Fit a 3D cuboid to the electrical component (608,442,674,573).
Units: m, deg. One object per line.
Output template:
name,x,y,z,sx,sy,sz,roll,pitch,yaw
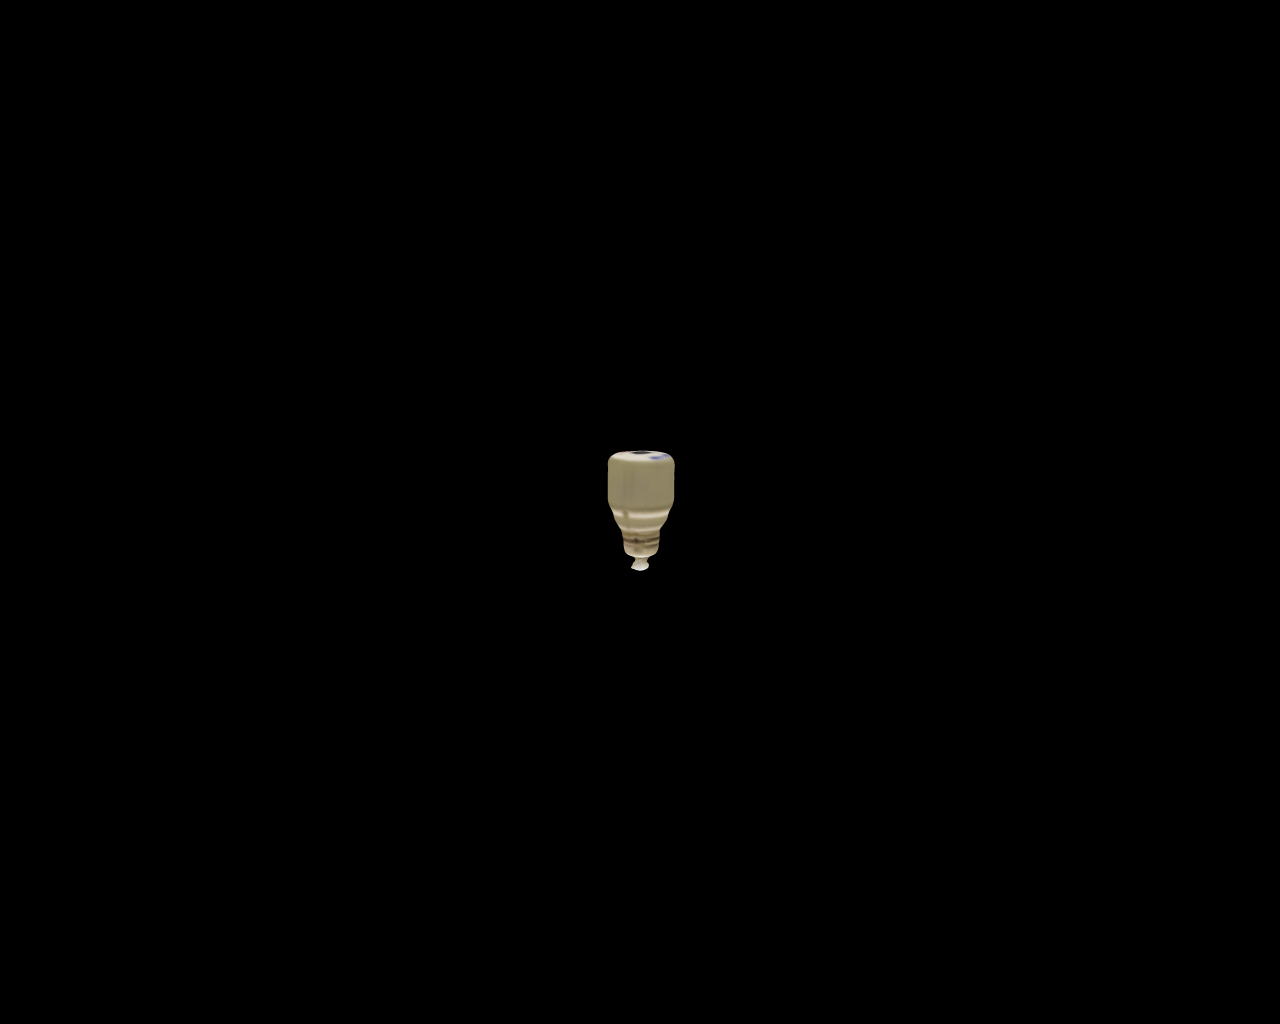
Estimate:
electrical component,0.001,-0.003,0.650,0.040,0.078,0.040,0,11,0
